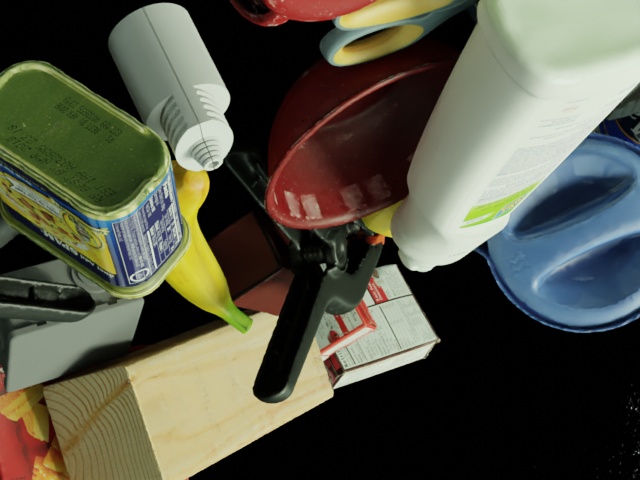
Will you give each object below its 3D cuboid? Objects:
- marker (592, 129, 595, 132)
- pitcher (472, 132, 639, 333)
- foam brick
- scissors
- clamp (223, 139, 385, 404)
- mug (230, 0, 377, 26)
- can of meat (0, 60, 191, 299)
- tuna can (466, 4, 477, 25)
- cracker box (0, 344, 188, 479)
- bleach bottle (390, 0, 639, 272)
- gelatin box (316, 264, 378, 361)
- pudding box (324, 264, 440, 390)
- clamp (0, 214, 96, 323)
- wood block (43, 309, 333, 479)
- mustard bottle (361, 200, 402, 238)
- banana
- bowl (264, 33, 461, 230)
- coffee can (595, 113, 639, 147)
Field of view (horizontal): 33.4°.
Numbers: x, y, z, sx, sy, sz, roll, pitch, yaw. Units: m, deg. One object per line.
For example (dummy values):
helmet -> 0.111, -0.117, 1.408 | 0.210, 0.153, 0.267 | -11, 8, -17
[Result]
marker -> 0.262, -0.094, 0.930 | 0.020, 0.020, 0.120 | -38, 156, 27
pitcher -> 0.196, -0.006, 0.819 | 0.145, 0.149, 0.242 | -45, 177, 5
foam brick -> -0.040, 0.018, 0.787 | 0.053, 0.051, 0.078 | -34, 158, 15
scissors -> 0.083, -0.127, 0.562 | 0.201, 0.016, 0.096 | -14, 167, -30
clamp -> -0.005, 0.001, 0.735 | 0.036, 0.164, 0.209 | -4, -168, 25
mug -> -0.009, -0.135, 0.426 | 0.093, 0.081, 0.117 | -9, 152, -39
can of meat -> -0.116, -0.029, 0.520 | 0.057, 0.102, 0.084 | -52, 165, -23
tuna can -> 0.128, -0.148, 0.624 | 0.086, 0.034, 0.086 | -23, 159, -10
cracker box -> -0.177, 0.192, 0.794 | 0.072, 0.214, 0.163 | -31, 161, 37
bleach bottle -> 0.094, -0.049, 0.622 | 0.102, 0.068, 0.251 | -17, 158, -26
gelatin box -> -0.006, 0.064, 0.903 | 0.089, 0.073, 0.030 | -34, 159, 14
pudding box -> 0.039, 0.075, 0.958 | 0.113, 0.090, 0.039 | -14, 155, -31
clamp -> -0.207, 0.014, 0.591 | 0.171, 0.039, 0.120 | -11, 131, -26
wood block -> -0.092, 0.115, 0.802 | 0.091, 0.090, 0.205 | -18, 180, 36
mustard bottle -> 0.111, -0.076, 0.738 | 0.192, 0.058, 0.096 | -41, 159, 31
banana -> -0.083, -0.003, 0.674 | 0.198, 0.070, 0.037 | 78, 34, -61
bowl -> 0.029, -0.074, 0.646 | 0.162, 0.055, 0.162 | -24, 158, -11
coffee can -> 0.283, -0.114, 0.793 | 0.102, 0.103, 0.140 | -17, 157, -24
